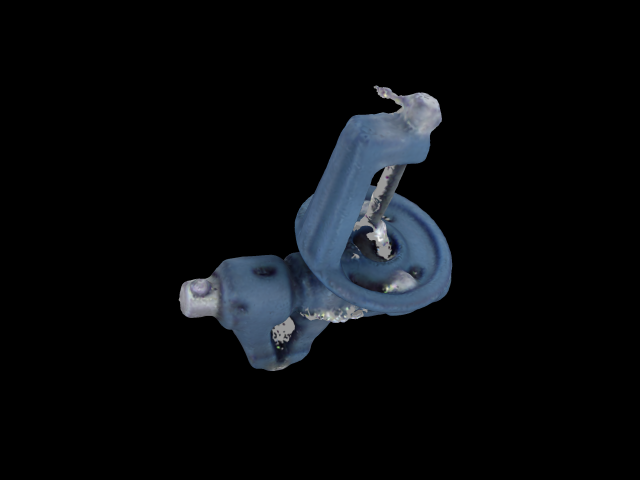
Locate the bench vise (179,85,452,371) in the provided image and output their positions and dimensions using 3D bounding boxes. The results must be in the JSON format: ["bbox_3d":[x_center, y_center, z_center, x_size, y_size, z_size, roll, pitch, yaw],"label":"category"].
[{"bbox_3d":[0.011,0.009,0.394,0.208,0.220,0.121,-31,59,-21],"label":"bench vise"}]
